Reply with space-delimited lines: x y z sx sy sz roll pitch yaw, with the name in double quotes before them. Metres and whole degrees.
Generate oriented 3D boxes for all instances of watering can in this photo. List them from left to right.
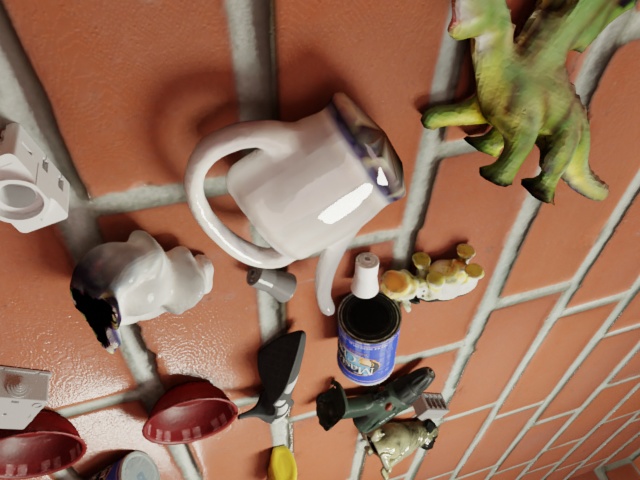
"watering can" 0.002 -0.031 0.606 0.223 0.106 0.342 -32 138 11

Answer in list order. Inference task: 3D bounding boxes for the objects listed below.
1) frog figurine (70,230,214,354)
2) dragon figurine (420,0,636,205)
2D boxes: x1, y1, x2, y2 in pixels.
"frog figurine" -0.207 0.044 0.622 0.162 0.123 0.134 -38 145 -42
"dragon figurine" 0.273 -0.177 0.582 0.409 0.125 0.238 9 123 -33
